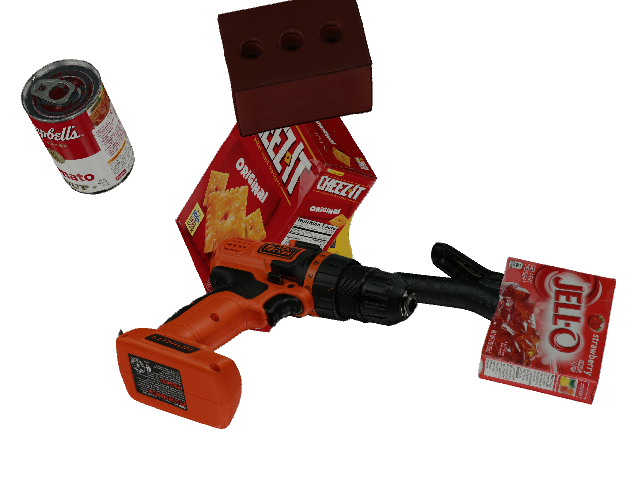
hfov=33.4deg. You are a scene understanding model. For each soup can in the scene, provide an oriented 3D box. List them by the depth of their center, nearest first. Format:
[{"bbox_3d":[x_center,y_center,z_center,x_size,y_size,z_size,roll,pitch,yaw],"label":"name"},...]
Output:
[{"bbox_3d":[-0.205,-0.096,0.912,0.068,0.068,0.102,0,-34,10],"label":"soup can"}]

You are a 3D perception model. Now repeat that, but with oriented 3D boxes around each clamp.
[{"bbox_3d":[0.154,0.044,0.977,0.171,0.039,0.120,17,29,15],"label":"clamp"}]

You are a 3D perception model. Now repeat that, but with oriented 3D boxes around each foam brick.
[{"bbox_3d":[-0.014,-0.098,0.592,0.078,0.053,0.051,-12,-22,-1],"label":"foam brick"}]

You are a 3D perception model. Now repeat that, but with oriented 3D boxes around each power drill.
[{"bbox_3d":[-0.044,0.063,0.798,0.185,0.057,0.187,10,31,33],"label":"power drill"}]

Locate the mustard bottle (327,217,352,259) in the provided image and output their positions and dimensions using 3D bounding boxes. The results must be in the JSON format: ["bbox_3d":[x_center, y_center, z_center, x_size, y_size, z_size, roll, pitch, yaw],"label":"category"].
[{"bbox_3d":[-0.003,-0.036,1.310,0.096,0.192,0.058,-7,30,-20],"label":"mustard bottle"}]

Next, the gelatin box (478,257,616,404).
[{"bbox_3d":[0.148,0.056,0.691,0.073,0.089,0.030,12,-41,14],"label":"gelatin box"}]

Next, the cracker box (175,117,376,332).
[{"bbox_3d":[-0.054,-0.040,1.079,0.072,0.214,0.164,12,36,-37],"label":"cracker box"}]
